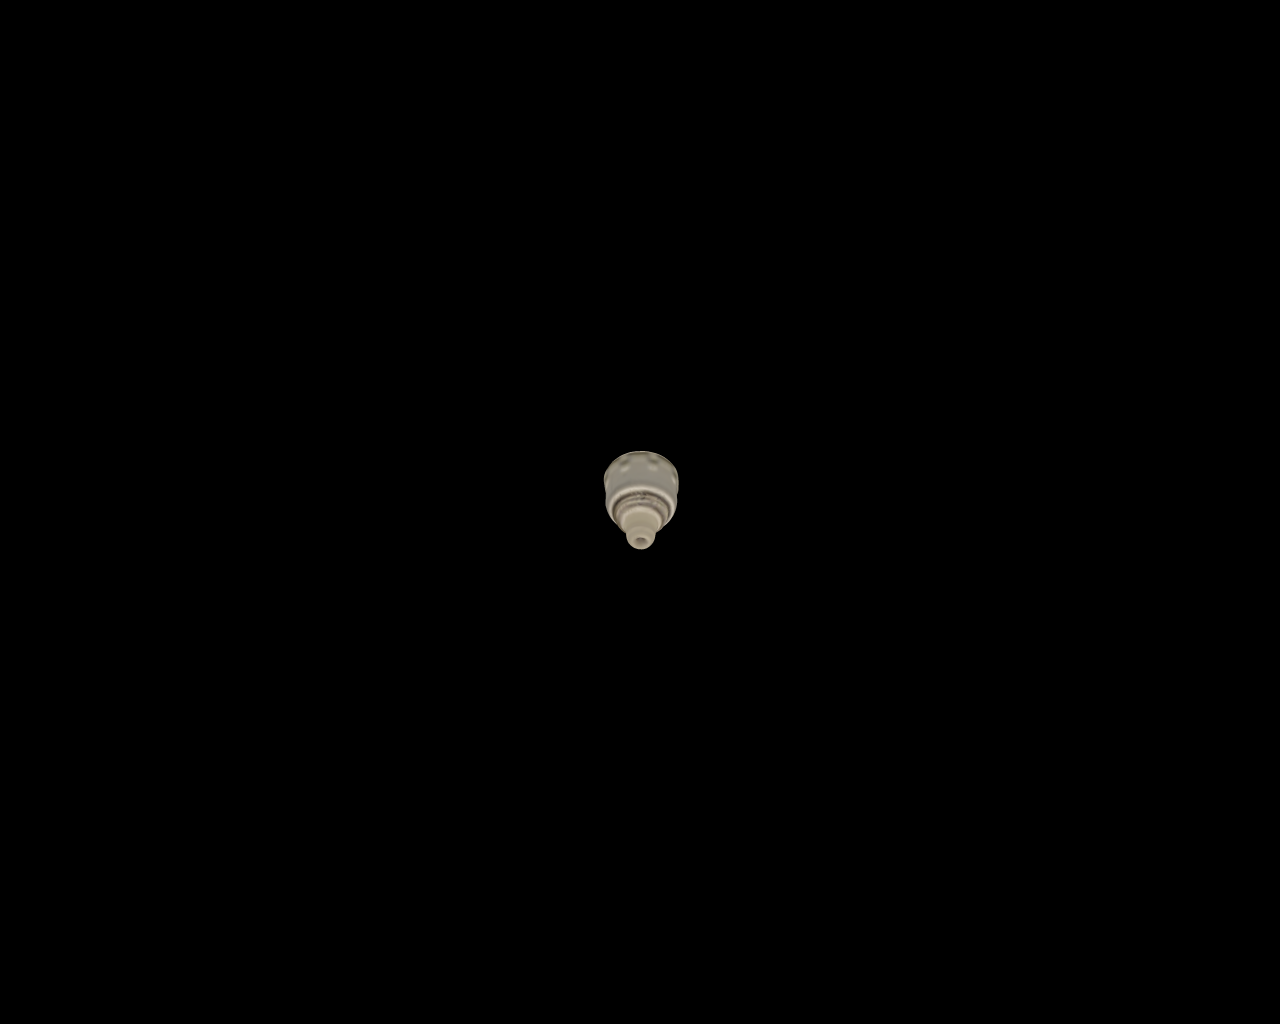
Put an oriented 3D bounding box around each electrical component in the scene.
[{"bbox_3d":[0.001,-0.003,0.650,0.048,0.048,0.062,0,44,0],"label":"electrical component"}]
